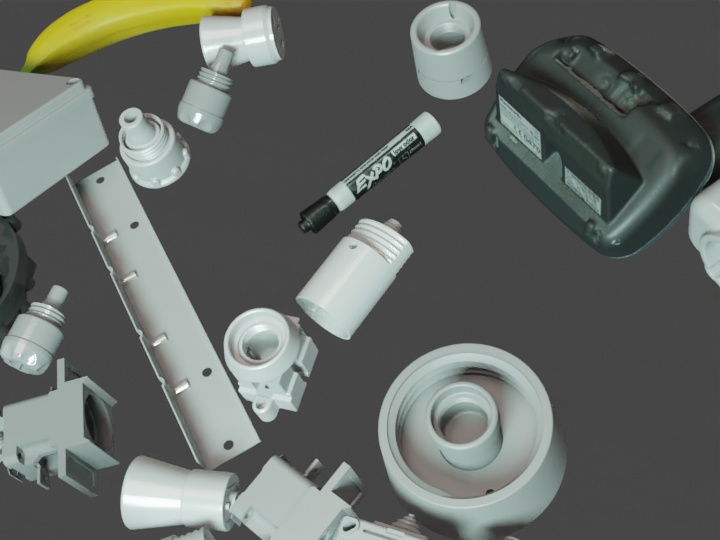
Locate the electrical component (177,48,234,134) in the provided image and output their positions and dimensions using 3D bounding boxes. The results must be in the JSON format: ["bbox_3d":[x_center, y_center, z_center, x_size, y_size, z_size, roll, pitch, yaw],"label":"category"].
[{"bbox_3d":[-0.110,-0.134,0.796,0.035,0.035,0.061,26,95,26],"label":"electrical component"}]

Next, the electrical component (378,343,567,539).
[{"bbox_3d":[0.062,0.094,0.615,0.108,0.060,0.108,-6,60,11],"label":"electrical component"}]

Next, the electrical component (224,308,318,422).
[{"bbox_3d":[-0.056,0.054,0.672,0.048,0.055,0.066,10,64,20],"label":"electrical component"}]

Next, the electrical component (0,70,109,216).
[{"bbox_3d":[-0.260,-0.095,0.781,0.109,0.056,0.108,12,41,32],"label":"electrical component"}]

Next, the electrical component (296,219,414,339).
[{"bbox_3d":[0.000,0.000,0.695,0.043,0.043,0.081,29,72,27],"label":"electrical component"}]

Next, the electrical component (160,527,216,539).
[{"bbox_3d":[-0.110,0.177,0.622,0.081,0.043,0.043,-21,58,1],"label":"electrical component"}]

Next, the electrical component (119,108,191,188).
[{"bbox_3d":[-0.154,-0.092,0.777,0.048,0.062,0.048,-6,61,11],"label":"electrical component"}]

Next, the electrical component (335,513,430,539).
[{"bbox_3d":[0.014,0.179,0.578,0.062,0.061,0.096,13,65,21],"label":"electrical component"}]

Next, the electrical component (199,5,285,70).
[{"bbox_3d":[-0.089,-0.175,0.818,0.055,0.045,0.045,-8,59,10],"label":"electrical component"}]

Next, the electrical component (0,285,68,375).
[{"bbox_3d":[-0.218,0.039,0.735,0.035,0.035,0.061,12,63,20],"label":"electrical component"}]

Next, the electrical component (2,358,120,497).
[{"bbox_3d":[-0.193,0.103,0.687,0.064,0.042,0.081,-15,57,8],"label":"electrical component"}]

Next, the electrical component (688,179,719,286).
[{"bbox_3d":[0.242,-0.014,0.634,0.059,0.053,0.095,-36,59,-7],"label":"electrical component"}]

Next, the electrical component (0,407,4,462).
[{"bbox_3d":[-0.260,0.098,0.706,0.081,0.043,0.043,29,71,27],"label":"electrical component"}]

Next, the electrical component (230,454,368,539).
[{"bbox_3d":[-0.037,0.144,0.623,0.064,0.042,0.081,31,72,31],"label":"electrical component"}]

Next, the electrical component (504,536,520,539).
[{"bbox_3d":[0.071,0.182,0.573,0.043,0.043,0.081,13,65,21],"label":"electrical component"}]

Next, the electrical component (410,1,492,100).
[{"bbox_3d":[0.064,-0.158,0.766,0.055,0.047,0.055,-6,60,11],"label":"electrical component"}]

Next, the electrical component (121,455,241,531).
[{"bbox_3d":[-0.105,0.137,0.647,0.065,0.044,0.044,3,62,11],"label":"electrical component"}]
